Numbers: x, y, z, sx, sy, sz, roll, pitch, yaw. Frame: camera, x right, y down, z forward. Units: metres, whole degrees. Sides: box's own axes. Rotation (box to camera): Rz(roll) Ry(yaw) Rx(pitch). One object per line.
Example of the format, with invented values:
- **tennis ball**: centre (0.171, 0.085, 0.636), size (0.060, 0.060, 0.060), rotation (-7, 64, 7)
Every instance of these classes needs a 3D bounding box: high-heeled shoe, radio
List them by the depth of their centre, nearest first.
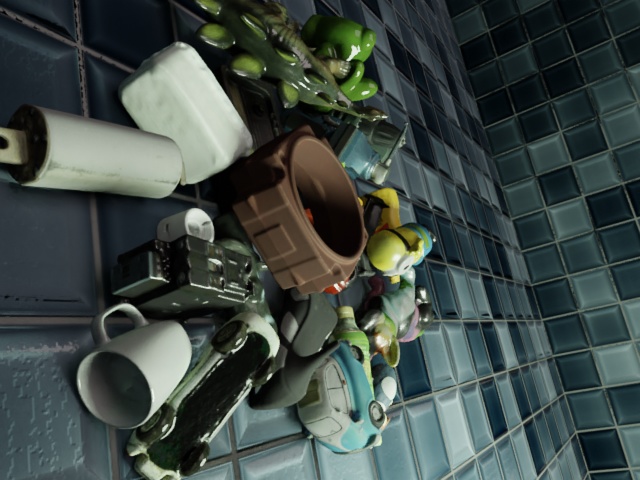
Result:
- **high-heeled shoe**: centre (-0.050, 0.136, 0.784), size (0.086, 0.145, 0.249), rotation (52, 5, -26)
- **radio**: centre (-0.107, -0.134, 0.814), size (0.131, 0.073, 0.229), rotation (1, 72, -59)

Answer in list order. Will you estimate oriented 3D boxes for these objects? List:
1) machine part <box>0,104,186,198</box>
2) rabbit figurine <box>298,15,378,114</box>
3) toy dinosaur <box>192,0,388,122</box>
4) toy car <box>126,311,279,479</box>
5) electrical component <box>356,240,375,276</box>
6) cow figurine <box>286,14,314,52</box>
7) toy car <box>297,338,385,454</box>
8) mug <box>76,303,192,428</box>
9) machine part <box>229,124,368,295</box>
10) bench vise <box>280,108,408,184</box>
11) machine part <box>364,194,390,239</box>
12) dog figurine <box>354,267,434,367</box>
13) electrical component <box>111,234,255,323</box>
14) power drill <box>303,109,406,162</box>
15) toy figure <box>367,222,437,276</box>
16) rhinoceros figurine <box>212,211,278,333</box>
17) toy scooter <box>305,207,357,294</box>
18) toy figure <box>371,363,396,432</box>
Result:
- **machine part**: centre (-0.233, -0.089, 0.571), size (0.243, 0.079, 0.079), rotation (-1, 73, -58)
- **rabbit figurine**: centre (0.031, -0.303, 0.986), size (0.121, 0.159, 0.170), rotation (27, 88, -56)
- **toy dinosaur**: centre (-0.095, -0.307, 0.819), size (0.471, 0.105, 0.199), rotation (30, 24, -9)
- **toy car**: centre (-0.120, 0.166, 0.580), size (0.202, 0.056, 0.073), rotation (-49, 115, -28)
- **electrical component**: centre (0.052, 0.016, 0.989), size (0.047, 0.075, 0.119), rotation (7, 71, -58)
- **cow figurine**: centre (-0.042, -0.366, 1.061), size (0.195, 0.086, 0.127), rotation (-26, 101, -58)
- **toy car**: centre (0.017, 0.224, 0.769), size (0.103, 0.109, 0.161), rotation (15, 55, -50)
- **mug**: centre (-0.182, 0.114, 0.539), size (0.109, 0.081, 0.107), rotation (61, 19, -3)
- **machine part**: centre (-0.019, -0.045, 0.741), size (0.200, 0.087, 0.201), rotation (60, 27, -16)
- **bench vise**: centre (0.037, -0.154, 0.976), size (0.240, 0.224, 0.129), rotation (42, 68, -73)
- **machine part**: centre (0.085, -0.026, 1.063), size (0.084, 0.039, 0.139), rotation (39, 73, -35)
- **dog figurine**: centre (0.133, 0.167, 1.007), size (0.191, 0.109, 0.219), rotation (56, 36, -29)
- **electrical component**: centre (-0.154, 0.045, 0.582), size (0.134, 0.115, 0.058), rotation (22, 50, -53)
- **power drill**: centre (0.086, -0.211, 1.091), size (0.086, 0.232, 0.207), rotation (-64, 159, 6)
- **toy figure**: centre (0.152, 0.012, 1.002), size (0.089, 0.082, 0.180), rotation (33, 32, 19)
- **rhinoceros figurine**: centre (-0.099, 0.056, 0.700), size (0.112, 0.073, 0.190), rotation (-12, 86, -68)
- **toy scooter**: centre (-0.002, -0.003, 0.911), size (0.135, 0.075, 0.184), rotation (34, 41, -48)
- **toy figure**: centre (0.094, 0.280, 0.918), size (0.064, 0.057, 0.154), rotation (25, 39, 1)
